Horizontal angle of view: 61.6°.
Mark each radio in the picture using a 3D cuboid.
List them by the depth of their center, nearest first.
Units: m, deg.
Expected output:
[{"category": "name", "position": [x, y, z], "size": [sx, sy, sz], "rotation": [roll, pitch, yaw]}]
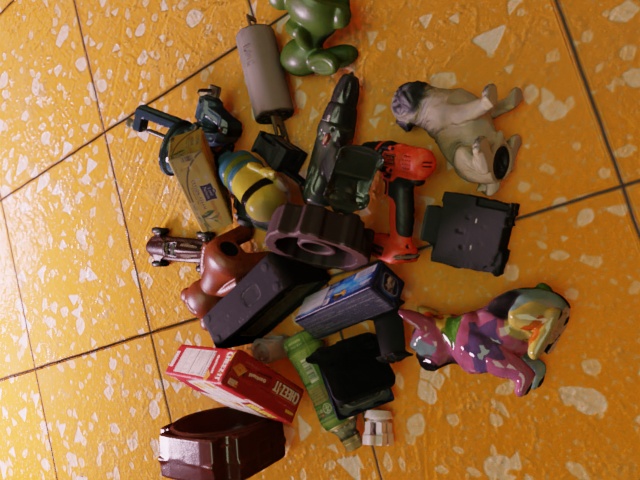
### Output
[{"category": "radio", "position": [-0.103, 0.110, 0.989], "size": [0.229, 0.131, 0.073], "rotation": [-44, 68, 25]}]

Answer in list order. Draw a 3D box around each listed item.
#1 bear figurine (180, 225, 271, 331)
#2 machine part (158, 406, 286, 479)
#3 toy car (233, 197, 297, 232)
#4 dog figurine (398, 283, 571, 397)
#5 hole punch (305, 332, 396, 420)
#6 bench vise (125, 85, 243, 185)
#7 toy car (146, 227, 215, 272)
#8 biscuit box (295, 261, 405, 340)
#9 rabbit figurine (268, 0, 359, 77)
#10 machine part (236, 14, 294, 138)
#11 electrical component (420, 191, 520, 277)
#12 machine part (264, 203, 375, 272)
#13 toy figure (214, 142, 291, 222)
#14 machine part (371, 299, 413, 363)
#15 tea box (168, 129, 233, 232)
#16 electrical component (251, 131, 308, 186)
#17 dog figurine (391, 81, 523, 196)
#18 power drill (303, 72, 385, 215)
[{"category": "bear figurine", "position": [-0.192, 0.079, 1.070], "size": [0.120, 0.132, 0.195], "rotation": [46, 132, 23]}, {"category": "machine part", "position": [-0.182, 0.375, 1.008], "size": [0.202, 0.201, 0.087], "rotation": [-8, 86, 32]}, {"category": "toy car", "position": [-0.086, -0.044, 1.019], "size": [0.202, 0.056, 0.073], "rotation": [23, 110, 30]}, {"category": "dog figurine", "position": [0.232, 0.127, 0.801], "size": [0.219, 0.108, 0.191], "rotation": [24, 105, 31]}, {"category": "hole punch", "position": [0.060, 0.229, 0.905], "size": [0.142, 0.092, 0.116], "rotation": [-19, 47, -6]}, {"category": "bench vise", "position": [-0.288, -0.223, 1.089], "size": [0.241, 0.129, 0.223], "rotation": [22, 118, 14]}, {"category": "toy car", "position": [-0.299, 0.020, 1.155], "size": [0.202, 0.053, 0.089], "rotation": [6, 92, 32]}, {"category": "biscuit box", "position": [0.046, 0.105, 0.901], "size": [0.062, 0.059, 0.203], "rotation": [42, 136, -18]}, {"category": "rabbit figurine", "position": [-0.008, -0.355, 0.935], "size": [0.159, 0.121, 0.170], "rotation": [39, 141, 10]}, {"category": "machine part", "position": [-0.104, -0.308, 1.004], "size": [0.079, 0.079, 0.243], "rotation": [-17, 84, 31]}, {"category": "electrical component", "position": [0.225, -0.013, 0.826], "size": [0.134, 0.058, 0.114], "rotation": [13, 97, 30]}, {"category": "machine part", "position": [-0.002, -0.003, 0.858], "size": [0.180, 0.179, 0.056], "rotation": [1, 68, 32]}, {"category": "toy figure", "position": [-0.127, -0.102, 0.968], "size": [0.180, 0.082, 0.089], "rotation": [39, 92, 29]}, {"category": "machine part", "position": [0.109, 0.140, 0.892], "size": [0.084, 0.039, 0.139], "rotation": [-33, 45, 22]}, {"category": "tea box", "position": [-0.224, -0.112, 1.022], "size": [0.068, 0.169, 0.098], "rotation": [-17, 40, 1]}, {"category": "electrical component", "position": [-0.062, -0.149, 0.987], "size": [0.119, 0.075, 0.047], "rotation": [40, 111, 28]}, {"category": "dog figurine", "position": [0.195, -0.160, 0.827], "size": [0.191, 0.121, 0.172], "rotation": [10, 94, 45]}, {"category": "power drill", "position": [0.034, -0.147, 0.875], "size": [0.207, 0.086, 0.231], "rotation": [-121, 46, -58]}]
